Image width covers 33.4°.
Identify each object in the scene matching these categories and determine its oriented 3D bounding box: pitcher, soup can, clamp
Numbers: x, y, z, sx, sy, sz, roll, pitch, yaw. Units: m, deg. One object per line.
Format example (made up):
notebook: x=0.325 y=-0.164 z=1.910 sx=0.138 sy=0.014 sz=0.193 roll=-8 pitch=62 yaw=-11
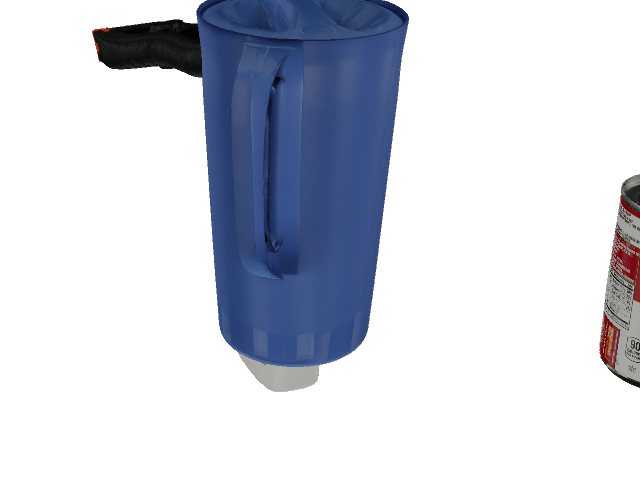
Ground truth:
pitcher: x=-0.018 y=-0.037 z=0.710 sx=0.149 sy=0.243 sz=0.145 roll=-13 pitch=29 yaw=-28
soup can: x=0.188 y=0.022 z=0.569 sx=0.068 sy=0.102 sz=0.068 roll=1 pitch=25 yaw=0
clamp: x=-0.109 y=-0.160 z=0.857 sx=0.172 sy=0.039 sz=0.120 roll=15 pitch=25 yaw=40

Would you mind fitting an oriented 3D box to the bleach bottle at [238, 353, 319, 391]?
bleach bottle: x=-0.032 y=0.020 z=1.054 sx=0.068 sy=0.251 sz=0.103 roll=-8 pitch=30 yaw=-26
